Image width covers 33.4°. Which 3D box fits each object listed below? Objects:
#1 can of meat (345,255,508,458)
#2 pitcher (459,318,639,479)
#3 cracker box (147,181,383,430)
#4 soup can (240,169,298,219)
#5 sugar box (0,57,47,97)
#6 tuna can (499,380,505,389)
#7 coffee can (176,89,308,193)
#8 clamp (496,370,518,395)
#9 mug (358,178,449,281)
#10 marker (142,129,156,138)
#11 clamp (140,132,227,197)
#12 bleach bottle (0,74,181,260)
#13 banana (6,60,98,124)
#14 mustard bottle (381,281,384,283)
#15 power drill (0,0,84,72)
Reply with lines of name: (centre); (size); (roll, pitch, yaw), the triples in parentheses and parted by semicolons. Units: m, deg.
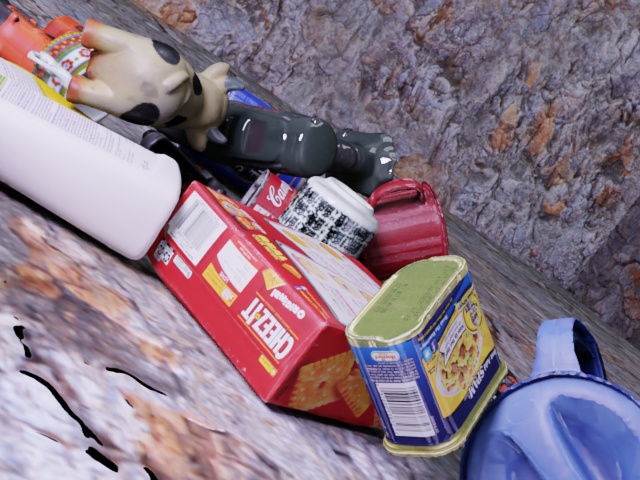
can of meat: (0.066, 0.069, 0.659); (0.102, 0.058, 0.084); (-45, 121, -46)
pitcher: (0.195, 0.158, 0.755); (0.145, 0.149, 0.242); (39, 6, 26)
cracker box: (-0.001, 0.058, 0.758); (0.164, 0.072, 0.213); (45, 11, 37)
soup can: (-0.029, -0.012, 1.032); (0.102, 0.068, 0.068); (35, 9, -10)
sugar box: (-0.284, -0.130, 0.763); (0.176, 0.048, 0.093); (26, 12, -32)
tuna can: (0.139, 0.126, 1.052); (0.086, 0.034, 0.086); (35, 9, -6)
coffee can: (-0.082, -0.111, 1.245); (0.140, 0.103, 0.103); (33, 9, -15)
clamp: (0.158, 0.114, 1.172); (0.120, 0.039, 0.172); (29, 11, -29)
mug: (0.073, -0.013, 1.037); (0.117, 0.081, 0.093); (87, -11, -49)
marker: (-0.165, -0.089, 1.083); (0.020, 0.020, 0.121); (32, 10, -25)
clamp: (-0.097, -0.032, 0.943); (0.164, 0.036, 0.210); (48, -2, -11)
bleach bottle: (-0.214, -0.079, 0.704); (0.250, 0.068, 0.102); (31, 9, -17)
banana: (-0.212, -0.098, 0.887); (0.198, 0.037, 0.069); (38, 9, 11)
mustard bottle: (0.044, 0.021, 1.172); (0.191, 0.058, 0.096); (26, 11, -48)
power drill: (-0.299, -0.211, 1.102); (0.184, 0.057, 0.187); (41, 12, 12)
